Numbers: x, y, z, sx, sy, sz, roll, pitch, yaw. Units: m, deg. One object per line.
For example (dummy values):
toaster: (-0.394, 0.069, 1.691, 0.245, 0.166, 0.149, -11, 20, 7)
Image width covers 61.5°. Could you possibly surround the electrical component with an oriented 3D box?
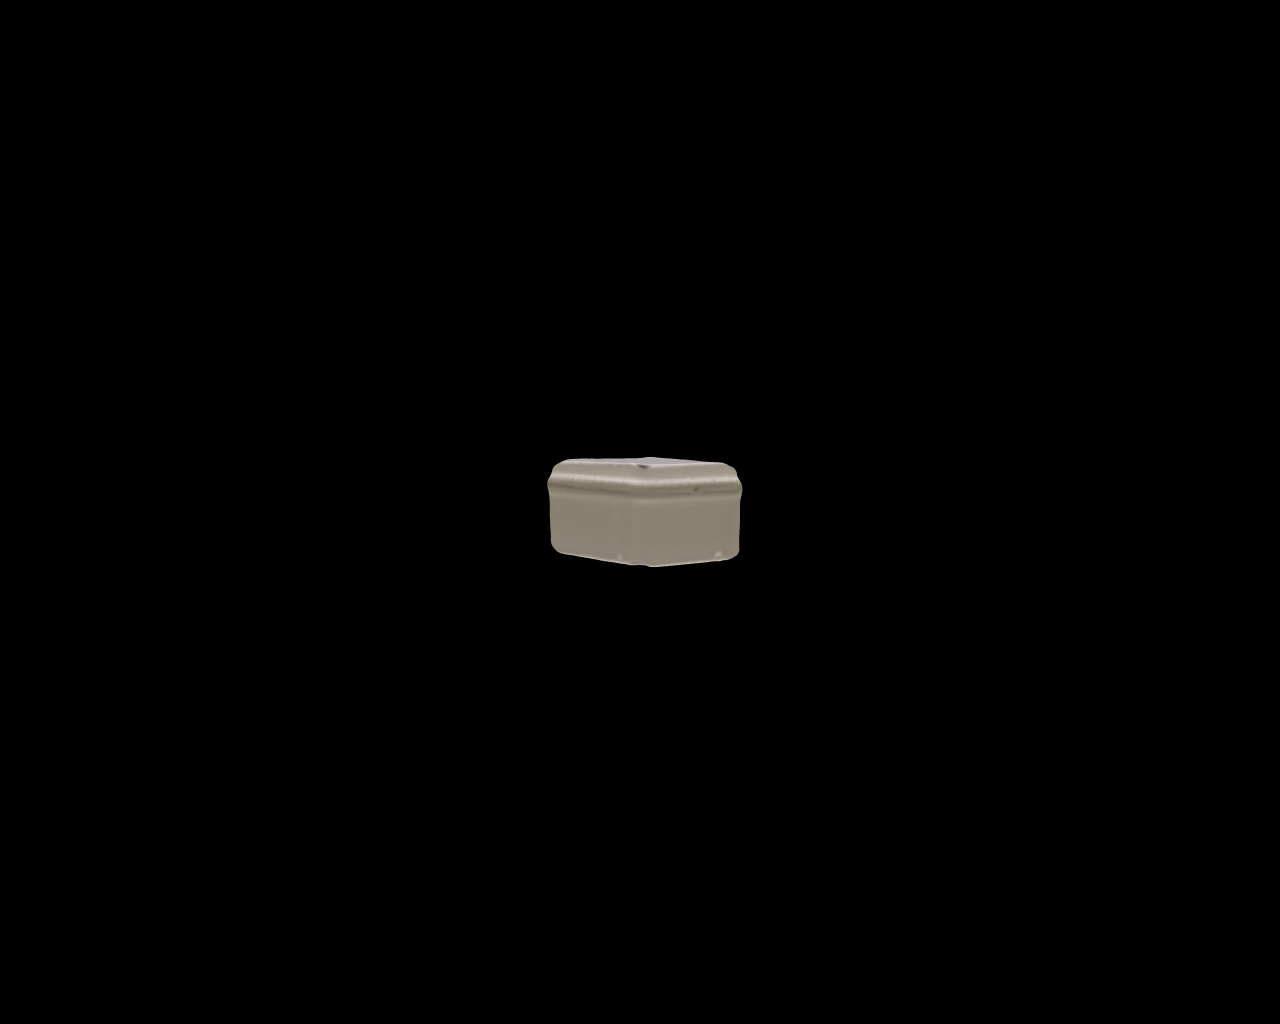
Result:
electrical component: (0.001, -0.003, 0.650, 0.078, 0.057, 0.113, -3, 6, -32)
